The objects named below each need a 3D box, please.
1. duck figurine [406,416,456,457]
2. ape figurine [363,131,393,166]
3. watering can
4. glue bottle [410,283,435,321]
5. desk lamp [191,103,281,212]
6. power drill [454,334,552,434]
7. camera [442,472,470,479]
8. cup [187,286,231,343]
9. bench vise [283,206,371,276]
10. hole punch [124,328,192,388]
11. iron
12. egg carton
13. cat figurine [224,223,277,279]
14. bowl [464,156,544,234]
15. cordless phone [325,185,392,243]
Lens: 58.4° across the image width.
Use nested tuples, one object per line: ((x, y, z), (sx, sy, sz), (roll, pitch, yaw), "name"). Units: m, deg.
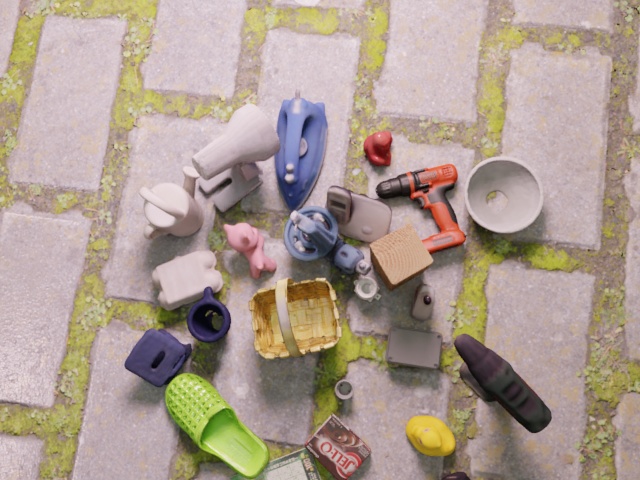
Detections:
((0.227, 0.404, 1.163), (0.104, 0.086, 0.077), (27, 84, 8), "duck figurine")
((0.132, -0.210, 1.261), (0.076, 0.092, 0.078), (36, 86, 9), "ape figurine")
((-0.321, -0.079, 1.225), (0.101, 0.194, 0.173), (14, 83, 7), "watering can")
((0.212, 0.124, 1.163), (0.037, 0.173, 0.078), (12, 82, 7), "glue bottle")
((-0.179, -0.172, 1.218), (0.203, 0.213, 0.118), (-40, 80, -2), "desk lamp")
((0.336, 0.270, 1.113), (0.229, 0.208, 0.075), (44, 87, 9), "power drill")
((0.304, 0.532, 1.131), (0.143, 0.101, 0.137), (-23, 80, 1), "camera")
((-0.230, 0.161, 1.232), (0.091, 0.095, 0.118), (-5, 81, 4), "cup")
((0.014, -0.007, 1.175), (0.207, 0.220, 0.121), (15, 83, 7), "bench vise")
((-0.345, 0.251, 1.229), (0.101, 0.091, 0.109), (34, 85, 9), "hole punch")
((-0.052, -0.196, 1.248), (0.118, 0.141, 0.258), (5, 82, 6), "iron")
((-0.292, 0.086, 1.261), (0.150, 0.069, 0.107), (-22, 80, 1), "egg carton")
((-0.153, 0.016, 1.236), (0.067, 0.118, 0.128), (-30, 80, 0), "cat figurine")
((0.388, -0.090, 1.231), (0.167, 0.075, 0.167), (-1, 81, 5), "bowl")
((0.078, -0.060, 1.195), (0.147, 0.185, 0.094), (15, 83, 7), "cordless phone")
